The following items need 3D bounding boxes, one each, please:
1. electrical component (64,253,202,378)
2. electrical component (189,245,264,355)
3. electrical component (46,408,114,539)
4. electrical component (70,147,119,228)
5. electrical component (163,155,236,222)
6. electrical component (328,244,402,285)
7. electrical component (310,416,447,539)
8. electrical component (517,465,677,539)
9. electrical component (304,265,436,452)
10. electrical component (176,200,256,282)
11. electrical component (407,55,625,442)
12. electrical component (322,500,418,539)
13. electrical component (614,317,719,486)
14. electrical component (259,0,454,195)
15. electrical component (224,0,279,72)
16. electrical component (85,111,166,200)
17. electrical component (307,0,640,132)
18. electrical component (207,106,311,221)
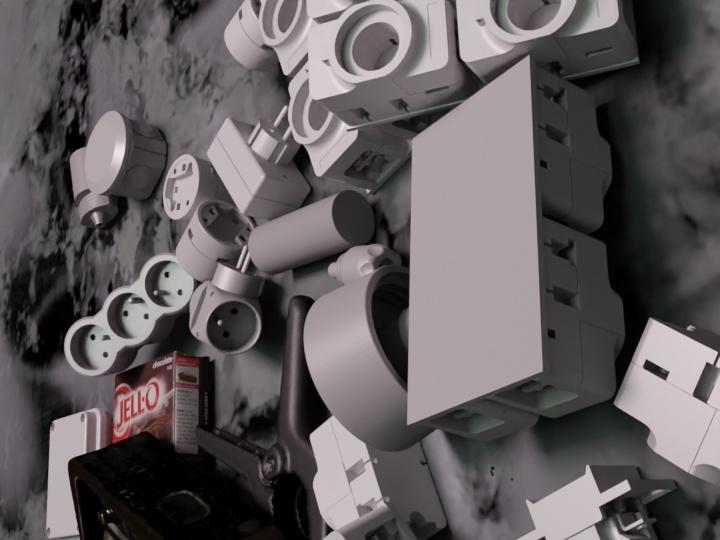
[{"bbox_3d":[-0.184,0.038,0.931,0.138,0.074,0.052,-39,82,10],"label":"electrical component"},{"bbox_3d":[-0.099,0.019,0.836,0.079,0.043,0.077,-69,20,4],"label":"electrical component"},{"bbox_3d":[-0.238,0.185,0.966,0.078,0.057,0.113,-20,66,46],"label":"electrical component"},{"bbox_3d":[-0.263,-0.078,1.070,0.043,0.043,0.081,-39,53,38],"label":"electrical component"},{"bbox_3d":[-0.131,-0.065,0.907,0.055,0.047,0.055,-15,70,47],"label":"electrical component"},{"bbox_3d":[0.000,0.000,0.745,0.061,0.035,0.035,-1,80,53],"label":"electrical component"},{"bbox_3d":[0.008,0.136,0.690,0.056,0.050,0.089,-43,51,34],"label":"electrical component"},{"bbox_3d":[0.126,0.139,0.556,0.081,0.042,0.063,-42,55,37],"label":"electrical component"},{"bbox_3d":[0.026,0.048,0.650,0.060,0.108,0.108,-33,57,34],"label":"electrical component"},{"bbox_3d":[-0.118,-0.022,0.877,0.047,0.055,0.055,-52,46,34],"label":"electrical component"},{"bbox_3d":[0.084,-0.008,0.602,0.105,0.060,0.186,-31,48,48],"label":"electrical component"},{"bbox_3d":[0.016,0.224,0.611,0.089,0.062,0.150,-47,70,33],"label":"electrical component"},{"bbox_3d":[0.173,0.067,0.510,0.089,0.050,0.055,32,106,49],"label":"electrical component"},{"bbox_3d":[-0.007,-0.164,0.773,0.105,0.060,0.186,-43,51,35],"label":"electrical component"},{"bbox_3d":[-0.077,-0.194,0.870,0.047,0.055,0.055,-38,54,43],"label":"electrical component"},{"bbox_3d":[-0.225,-0.108,1.026,0.080,0.051,0.080,-15,70,47],"label":"electrical component"},{"bbox_3d":[0.061,-0.160,0.638,0.186,0.060,0.105,-10,72,24],"label":"electrical component"},{"bbox_3d":[-0.071,-0.092,0.843,0.075,0.047,0.083,-56,45,24],"label":"electrical component"}]
